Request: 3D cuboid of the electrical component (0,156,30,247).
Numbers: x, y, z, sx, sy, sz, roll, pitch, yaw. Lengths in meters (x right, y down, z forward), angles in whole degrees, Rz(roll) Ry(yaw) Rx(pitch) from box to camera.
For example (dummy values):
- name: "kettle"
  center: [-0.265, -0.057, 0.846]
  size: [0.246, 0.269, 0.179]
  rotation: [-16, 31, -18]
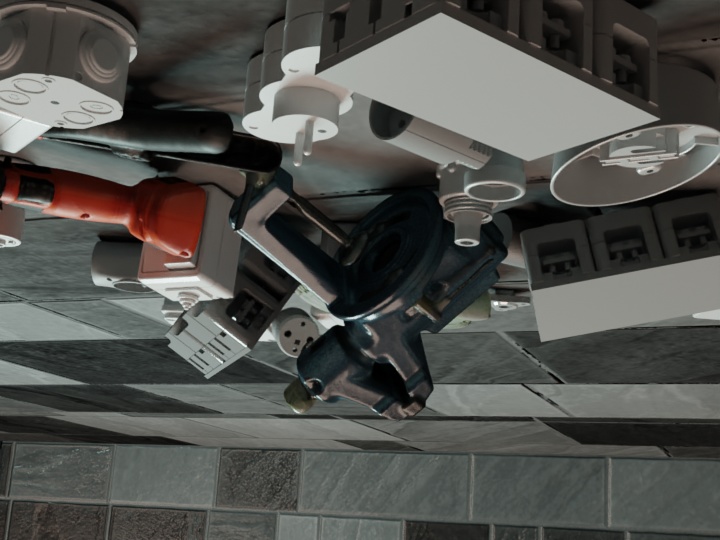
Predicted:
- name: "electrical component"
  center: [-0.278, -0.051, 0.838]
  size: [0.044, 0.065, 0.044]
  rotation: [3, 165, 1]

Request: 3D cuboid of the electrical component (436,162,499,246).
- name: "electrical component"
  center: [0.077, -0.049, 0.765]
  size: [0.048, 0.062, 0.048]
  rotation: [3, 165, 1]

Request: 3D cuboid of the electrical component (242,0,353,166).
- name: "electrical component"
  center: [-0.029, -0.095, 0.594]
  size: [0.052, 0.073, 0.138]
  rotation: [9, 164, -18]

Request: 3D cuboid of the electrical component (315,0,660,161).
- name: "electrical component"
  center: [0.065, -0.113, 0.528]
  size: [0.150, 0.061, 0.089]
  rotation: [15, 161, -37]

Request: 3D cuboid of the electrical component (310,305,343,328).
- name: "electrical component"
  center: [-0.005, 0.032, 1.118]
  size: [0.077, 0.047, 0.065]
  rotation: [0, 165, 14]

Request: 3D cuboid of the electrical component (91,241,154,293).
- name: "electrical component"
  center: [-0.215, 0.000, 1.056]
  size: [0.077, 0.044, 0.079]
  rotation: [3, 165, 4]

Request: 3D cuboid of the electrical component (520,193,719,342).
- name: "electrical component"
  center: [0.206, -0.004, 0.836]
  size: [0.150, 0.061, 0.089]
  rotation: [-11, 149, 8]

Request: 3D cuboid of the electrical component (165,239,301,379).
- name: "electrical component"
  center: [-0.115, 0.028, 0.988]
  size: [0.060, 0.105, 0.186]
  rotation: [39, 158, -7]

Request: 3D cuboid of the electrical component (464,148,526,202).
- name: "electrical component"
  center: [0.089, -0.072, 0.704]
  size: [0.040, 0.046, 0.040]
  rotation: [4, 165, 1]

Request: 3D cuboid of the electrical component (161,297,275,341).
- name: "electrical component"
  center: [-0.145, 0.038, 1.156]
  size: [0.109, 0.056, 0.108]
  rotation: [2, 165, 8]

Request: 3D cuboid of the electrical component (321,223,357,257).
- name: "electrical component"
  center: [0.000, 0.000, 0.968]
  size: [0.061, 0.061, 0.096]
  rotation: [1, 165, 9]

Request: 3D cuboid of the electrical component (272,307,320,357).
- name: "electrical component"
  center: [-0.066, 0.064, 1.111]
  size: [0.045, 0.045, 0.055]
  rotation: [7, -174, -11]

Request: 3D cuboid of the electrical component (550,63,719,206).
- name: "electrical component"
  center: [0.162, -0.078, 0.631]
  size: [0.099, 0.064, 0.099]
  rotation: [4, 165, 1]

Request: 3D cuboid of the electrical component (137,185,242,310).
- name: "electrical component"
  center: [-0.139, -0.016, 0.872]
  size: [0.062, 0.096, 0.061]
  rotation: [-3, 159, 25]

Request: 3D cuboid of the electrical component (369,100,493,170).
- name: "electrical component"
  center: [0.050, -0.088, 0.660]
  size: [0.081, 0.043, 0.043]
  rotation: [17, 160, -40]

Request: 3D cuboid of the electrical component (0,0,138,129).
- name: "electrical component"
  center: [-0.166, -0.115, 0.596]
  size: [0.080, 0.051, 0.080]
  rotation: [3, 165, 1]

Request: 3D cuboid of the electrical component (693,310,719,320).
- name: "electrical component"
  center: [0.353, 0.013, 0.957]
  size: [0.100, 0.048, 0.099]
  rotation: [4, 165, -3]

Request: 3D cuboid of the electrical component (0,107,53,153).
- name: "electrical component"
  center: [-0.228, -0.109, 0.642]
  size: [0.077, 0.047, 0.066]
  rotation: [14, 162, -35]
